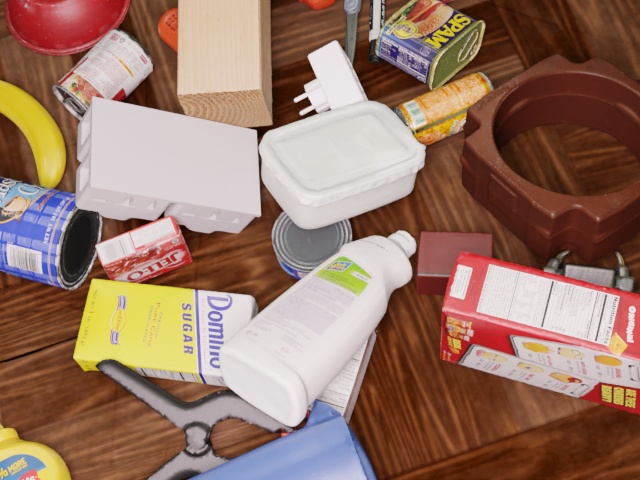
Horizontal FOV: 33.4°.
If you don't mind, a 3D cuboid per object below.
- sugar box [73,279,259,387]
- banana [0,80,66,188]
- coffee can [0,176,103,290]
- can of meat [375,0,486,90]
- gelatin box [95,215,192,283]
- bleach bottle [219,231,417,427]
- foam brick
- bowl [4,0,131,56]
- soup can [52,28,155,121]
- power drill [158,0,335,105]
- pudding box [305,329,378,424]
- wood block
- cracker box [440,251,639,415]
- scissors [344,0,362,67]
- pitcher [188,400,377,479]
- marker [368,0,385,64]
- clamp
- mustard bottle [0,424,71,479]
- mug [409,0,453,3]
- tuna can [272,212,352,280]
[{"bbox_3d":[-0.158,0.097,1.111,0.176,0.048,0.093,4,66,9],"label":"sugar box"},{"bbox_3d":[-0.344,-0.130,1.238,0.069,0.037,0.198,-31,66,-10],"label":"banana"},{"bbox_3d":[-0.319,-0.011,1.144,0.140,0.103,0.102,13,67,11],"label":"coffee can"},{"bbox_3d":[0.125,-0.229,1.220,0.084,0.057,0.102,34,56,22],"label":"can of meat"},{"bbox_3d":[-0.185,0.015,1.136,0.089,0.073,0.030,-22,66,-6],"label":"gelatin box"},{"bbox_3d":[0.019,0.070,1.047,0.103,0.068,0.250,27,48,29],"label":"bleach bottle"},{"bbox_3d":[0.140,0.025,1.112,0.078,0.053,0.051,2,66,5],"label":"foam brick"},{"bbox_3d":[-0.317,-0.308,1.308,0.162,0.055,0.162,-2,65,5],"label":"bowl"},{"bbox_3d":[-0.250,-0.188,1.239,0.068,0.068,0.102,35,73,19],"label":"soup can"},{"bbox_3d":[-0.072,-0.252,1.252,0.187,0.057,0.184,-43,69,-10],"label":"power drill"},{"bbox_3d":[0.000,0.127,1.086,0.090,0.039,0.113,16,70,11],"label":"pudding box"},{"bbox_3d":[-0.103,-0.234,1.172,0.091,0.090,0.206,-4,70,5],"label":"wood block"},{"bbox_3d":[0.224,0.089,1.012,0.214,0.164,0.072,14,70,12],"label":"cracker box"},{"bbox_3d":[0.024,-0.290,1.286,0.096,0.016,0.201,12,78,30],"label":"scissors"},{"bbox_3d":[-0.059,0.270,0.981,0.243,0.145,0.149,-22,30,-1],"label":"pitcher"},{"bbox_3d":[0.068,-0.262,1.269,0.020,0.020,0.121,1,65,6],"label":"marker"},{"bbox_3d":[-0.126,0.208,1.056,0.210,0.036,0.164,5,82,1],"label":"clamp"},{"bbox_3d":[-0.285,0.256,1.041,0.096,0.058,0.192,-36,66,2],"label":"mustard bottle"},{"bbox_3d":[0.122,-0.334,1.262,0.117,0.081,0.093,-26,66,-7],"label":"mug"},{"bbox_3d":[-0.008,0.001,1.146,0.086,0.034,0.086,-2,65,4],"label":"tuna can"}]
